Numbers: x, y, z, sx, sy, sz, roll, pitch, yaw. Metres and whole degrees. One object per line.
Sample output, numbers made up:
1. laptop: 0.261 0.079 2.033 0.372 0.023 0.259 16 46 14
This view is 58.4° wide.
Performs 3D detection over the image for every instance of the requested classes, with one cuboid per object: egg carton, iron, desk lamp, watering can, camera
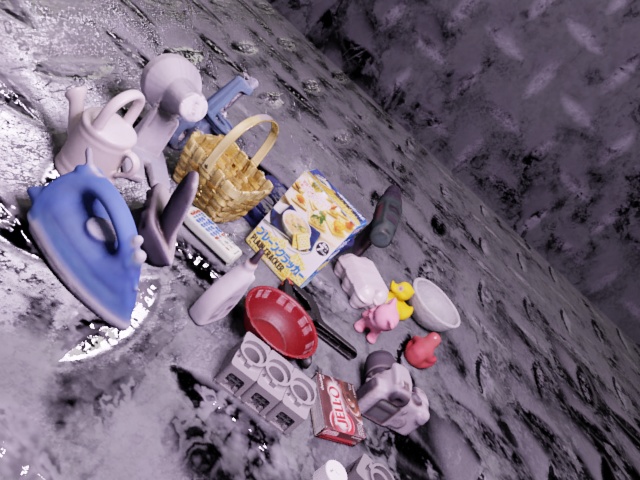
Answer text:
1. egg carton: 0.100 0.102 1.380 0.108 0.069 0.150 15 37 -45
2. iron: -0.320 -0.008 0.852 0.258 0.141 0.119 51 26 16
3. desk lamp: -0.307 -0.243 1.147 0.118 0.213 0.203 19 35 -41
4. watering can: -0.375 -0.189 0.988 0.173 0.193 0.101 35 26 -16
5. camera: 0.143 0.286 1.125 0.143 0.100 0.136 33 27 -21

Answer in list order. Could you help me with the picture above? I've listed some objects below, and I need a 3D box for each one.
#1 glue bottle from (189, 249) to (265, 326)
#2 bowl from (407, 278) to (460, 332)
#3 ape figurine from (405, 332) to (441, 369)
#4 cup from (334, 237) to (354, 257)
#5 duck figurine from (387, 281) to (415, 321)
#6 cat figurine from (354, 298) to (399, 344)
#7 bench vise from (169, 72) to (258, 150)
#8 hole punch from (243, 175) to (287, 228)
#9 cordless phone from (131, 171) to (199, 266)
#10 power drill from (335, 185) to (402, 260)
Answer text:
1. glue bottle: -0.143 0.073 0.949 0.037 0.173 0.078 51 26 16
2. bowl: 0.288 0.185 1.520 0.168 0.074 0.167 34 27 -20
3. ape figurine: 0.246 0.252 1.337 0.076 0.092 0.077 11 40 -49
4. cup: 0.013 0.005 1.371 0.118 0.094 0.091 13 39 -47
5. duck figurine: 0.201 0.146 1.441 0.105 0.086 0.077 39 26 -9
6. cat figurine: 0.141 0.170 1.279 0.067 0.117 0.128 44 25 1
7. bench vise: -0.242 -0.289 1.304 0.121 0.219 0.208 48 26 9
8. hole punch: -0.125 -0.084 1.311 0.108 0.091 0.101 47 26 7
9. cordless phone: -0.250 -0.060 0.983 0.094 0.184 0.147 27 30 -30
10. power drill: 0.128 -0.027 1.456 0.076 0.208 0.229 37 26 -14
